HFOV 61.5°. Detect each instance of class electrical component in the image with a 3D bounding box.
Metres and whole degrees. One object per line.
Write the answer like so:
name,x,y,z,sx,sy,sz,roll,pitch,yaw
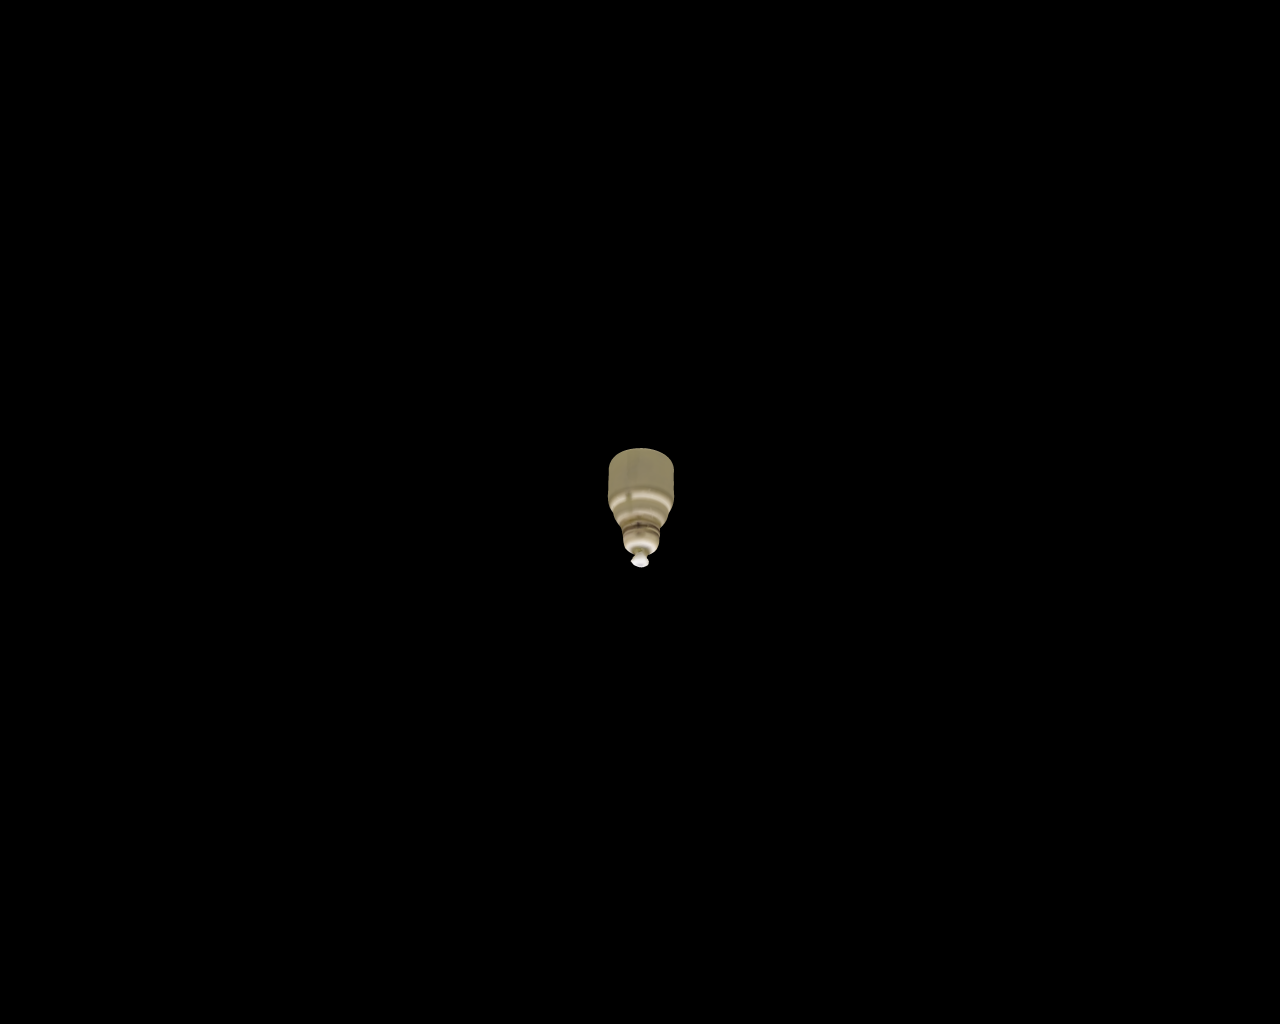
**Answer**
electrical component,0.001,-0.003,0.650,0.040,0.078,0.040,0,-31,0
